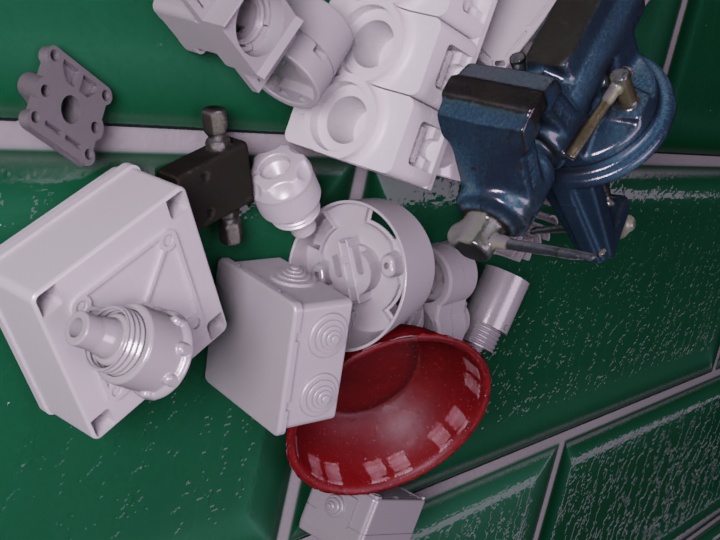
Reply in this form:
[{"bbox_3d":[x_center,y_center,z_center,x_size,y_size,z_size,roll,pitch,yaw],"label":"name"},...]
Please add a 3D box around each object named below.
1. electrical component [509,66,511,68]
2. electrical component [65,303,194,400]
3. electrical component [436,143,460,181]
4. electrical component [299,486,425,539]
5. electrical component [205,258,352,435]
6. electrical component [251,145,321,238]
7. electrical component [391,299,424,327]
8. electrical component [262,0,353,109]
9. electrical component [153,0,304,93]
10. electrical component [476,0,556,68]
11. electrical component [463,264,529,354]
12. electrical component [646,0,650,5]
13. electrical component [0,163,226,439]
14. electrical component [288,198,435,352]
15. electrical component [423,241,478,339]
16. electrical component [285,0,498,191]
[{"bbox_3d":[0.099,-0.178,0.823,0.040,0.040,0.078,-29,125,-43],"label":"electrical component"},{"bbox_3d":[-0.118,0.037,0.539,0.062,0.048,0.048,27,86,-49],"label":"electrical component"},{"bbox_3d":[0.058,-0.102,0.797,0.095,0.054,0.059,3,105,-54],"label":"electrical component"},{"bbox_3d":[-0.003,0.200,0.874,0.096,0.062,0.061,19,93,-56],"label":"electrical component"},{"bbox_3d":[-0.052,0.045,0.689,0.048,0.100,0.099,-6,114,-39],"label":"electrical component"},{"bbox_3d":[-0.046,-0.046,0.696,0.043,0.043,0.062,-52,144,-23],"label":"electrical component"},{"bbox_3d":[0.020,0.027,0.825,0.066,0.048,0.055,-51,135,-23],"label":"electrical component"},{"bbox_3d":[-0.037,-0.134,0.651,0.047,0.055,0.055,-58,145,-21],"label":"electrical component"},{"bbox_3d":[-0.074,-0.140,0.587,0.042,0.064,0.081,-57,144,-14],"label":"electrical component"},{"bbox_3d":[0.097,-0.188,0.773,0.096,0.062,0.061,-52,-173,-9],"label":"electrical component"},{"bbox_3d":[0.116,0.040,0.964,0.043,0.043,0.081,30,83,-56],"label":"electrical component"},{"bbox_3d":[0.256,-0.265,0.991,0.046,0.040,0.040,-48,141,-36],"label":"electrical component"},{"bbox_3d":[-0.138,0.016,0.592,0.109,0.056,0.108,-42,138,-33],"label":"electrical component"},{"bbox_3d":[0.000,0.000,0.737,0.064,0.099,0.099,-21,124,-55],"label":"electrical component"},{"bbox_3d":[0.065,0.042,0.888,0.074,0.052,0.138,-13,119,-50],"label":"electrical component"},{"bbox_3d":[0.020,-0.139,0.693,0.062,0.089,0.150,13,97,-56],"label":"electrical component"}]
